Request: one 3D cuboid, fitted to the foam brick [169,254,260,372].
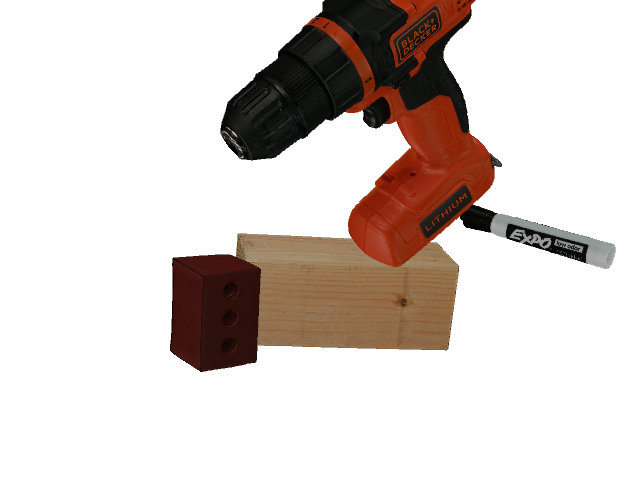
[{"bbox_3d":[-0.082,0.054,0.825,0.052,0.078,0.051,-6,15,-34],"label":"foam brick"}]

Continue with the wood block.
[{"bbox_3d":[0.021,0.051,1.053,0.206,0.091,0.090,3,15,-10],"label":"wood block"}]

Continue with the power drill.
[{"bbox_3d":[0.036,-0.067,0.640,0.057,0.184,0.187,41,-17,35],"label":"power drill"}]

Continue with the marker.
[{"bbox_3d":[0.159,-0.005,0.794,0.121,0.020,0.020,19,10,32],"label":"marker"}]
